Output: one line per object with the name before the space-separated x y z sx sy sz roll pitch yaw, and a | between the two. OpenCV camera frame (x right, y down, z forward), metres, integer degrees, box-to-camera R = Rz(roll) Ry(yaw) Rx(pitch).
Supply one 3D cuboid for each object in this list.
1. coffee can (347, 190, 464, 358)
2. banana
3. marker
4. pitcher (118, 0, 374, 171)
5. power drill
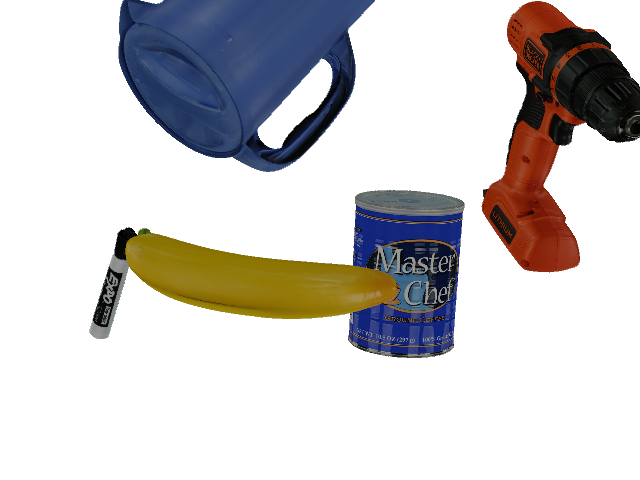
coffee can | 0.080 0.029 1.012 0.103 0.140 0.103 3 11 -1
banana | -0.053 0.020 0.683 0.198 0.037 0.069 12 34 24
marker | -0.189 0.039 0.978 0.020 0.121 0.020 17 30 -10
pitcher | -0.038 -0.184 0.907 0.145 0.149 0.242 25 58 31
power drill | 0.186 -0.071 0.829 0.057 0.188 0.184 -2 34 -14
